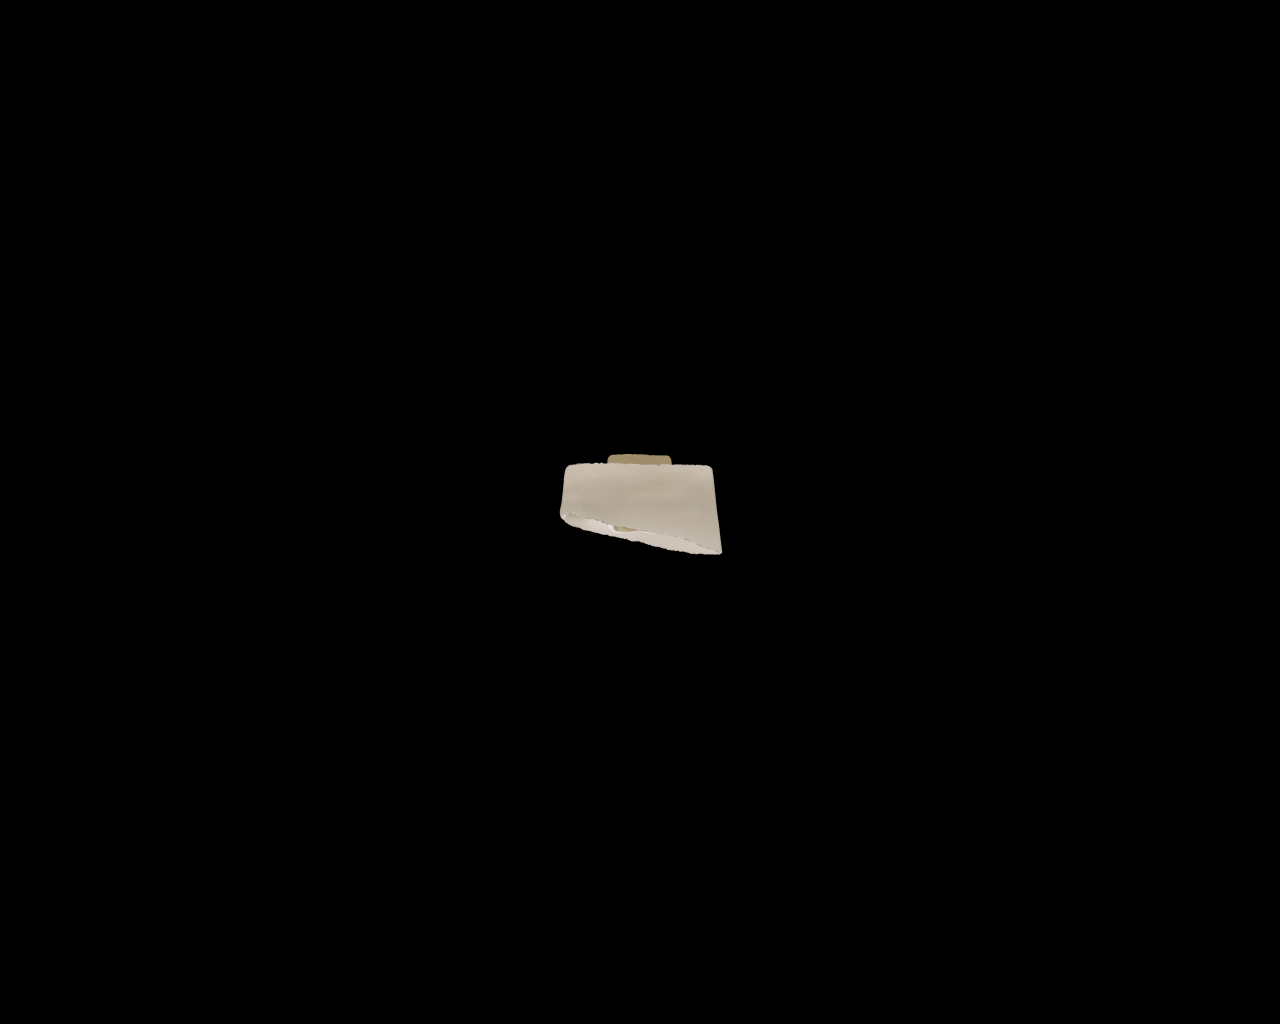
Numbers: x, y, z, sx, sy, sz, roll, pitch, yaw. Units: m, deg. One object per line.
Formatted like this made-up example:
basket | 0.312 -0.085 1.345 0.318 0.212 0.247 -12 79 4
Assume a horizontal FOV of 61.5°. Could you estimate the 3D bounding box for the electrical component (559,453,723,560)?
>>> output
electrical component | 0.001 -0.003 0.650 0.099 0.064 0.099 0 -2 0
